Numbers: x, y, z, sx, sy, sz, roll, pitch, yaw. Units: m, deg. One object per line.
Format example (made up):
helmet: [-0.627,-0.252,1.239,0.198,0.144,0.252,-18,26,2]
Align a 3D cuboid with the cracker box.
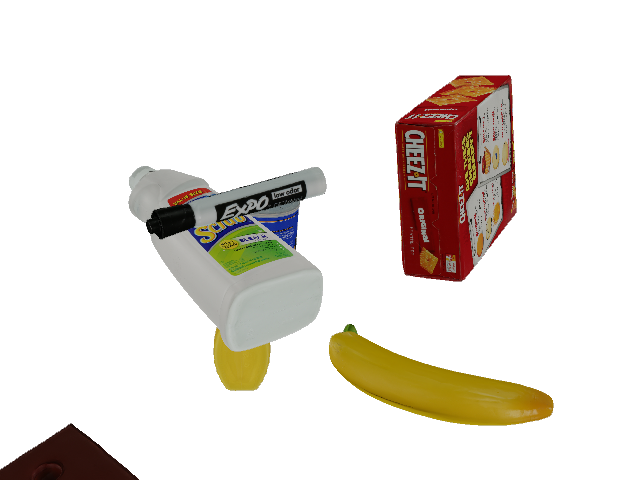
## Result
cracker box: [0.146,-0.073,1.125,0.072,0.164,0.213,4,22,25]

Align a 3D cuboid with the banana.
banana: [0.073,0.100,0.794,0.198,0.037,0.069,19,37,38]

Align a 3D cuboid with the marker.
marker: [-0.053,-0.024,0.675,0.120,0.020,0.020,-17,7,-25]

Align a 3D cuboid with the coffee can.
coffee can: [-0.084,0.006,1.517,0.103,0.140,0.103,3,24,-2]

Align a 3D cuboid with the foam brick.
foam brick: [-0.106,0.132,0.480,0.078,0.051,0.052,28,46,36]

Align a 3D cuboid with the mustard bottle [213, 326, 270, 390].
mustard bottle: [-0.082,0.072,1.159,0.058,0.096,0.191,-1,28,-1]

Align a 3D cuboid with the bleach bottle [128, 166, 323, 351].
bleach bottle: [-0.108,0.000,0.966,0.102,0.068,0.251,-17,38,-34]
